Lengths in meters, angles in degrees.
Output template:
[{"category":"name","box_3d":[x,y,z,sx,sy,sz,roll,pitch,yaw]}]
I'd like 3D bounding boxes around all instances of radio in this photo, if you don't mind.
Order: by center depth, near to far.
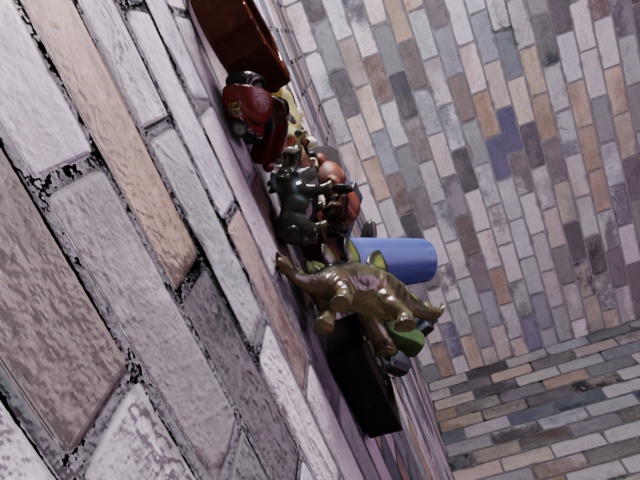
[{"category":"radio","box_3d":[0.085,0.259,1.036,0.131,0.073,0.229,-94,163,-58]}]

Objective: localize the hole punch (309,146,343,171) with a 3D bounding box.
[{"category":"hole punch","box_3d":[-0.011,-0.191,1.468,0.116,0.092,0.142,-11,84,-49]}]

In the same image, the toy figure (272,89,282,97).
[{"category":"toy figure","box_3d":[-0.126,-0.351,1.080,0.089,0.082,0.180,37,32,-73]}]

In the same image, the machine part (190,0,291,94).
[{"category":"machine part","box_3d":[-0.140,-0.359,0.931,0.201,0.087,0.201,66,11,16]}]

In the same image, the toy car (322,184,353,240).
[{"category":"toy car","box_3d":[0.031,-0.051,1.012,0.202,0.053,0.089,66,33,-86]}]

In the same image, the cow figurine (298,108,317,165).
[{"category":"cow figurine","box_3d":[-0.050,-0.234,1.319,0.167,0.068,0.098,64,16,-15]}]

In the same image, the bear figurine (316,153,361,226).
[{"category":"bear figurine","box_3d":[0.017,-0.097,1.233,0.120,0.132,0.195,58,10,29]}]

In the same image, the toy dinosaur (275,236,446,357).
[{"category":"toy dinosaur","box_3d":[0.098,0.099,0.966,0.471,0.105,0.199,27,32,-36]}]

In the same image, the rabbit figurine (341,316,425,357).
[{"category":"rabbit figurine","box_3d":[0.117,0.215,1.153,0.159,0.170,0.121,7,50,-33]}]

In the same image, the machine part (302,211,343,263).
[{"category":"machine part","box_3d":[-0.002,-0.003,1.146,0.179,0.056,0.179,-21,91,-80]}]

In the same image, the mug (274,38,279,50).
[{"category":"mug","box_3d":[-0.125,-0.386,1.192,0.110,0.081,0.107,-105,-177,-64]}]

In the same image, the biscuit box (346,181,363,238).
[{"category":"biscuit box","box_3d":[0.056,-0.068,1.404,0.062,0.059,0.203,62,33,-34]}]

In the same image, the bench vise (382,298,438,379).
[{"category":"bench vise","box_3d":[0.166,0.200,1.291,0.129,0.223,0.241,18,30,-35]}]

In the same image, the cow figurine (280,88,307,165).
[{"category":"cow figurine","box_3d":[-0.072,-0.241,1.151,0.127,0.086,0.195,64,11,-70]}]

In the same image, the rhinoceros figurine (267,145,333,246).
[{"category":"rhinoceros figurine","box_3d":[-0.040,-0.078,0.943,0.073,0.112,0.190,121,-27,-61]}]

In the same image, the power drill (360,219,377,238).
[{"category":"power drill","box_3d":[0.111,0.062,1.460,0.207,0.086,0.231,-36,132,-79]}]

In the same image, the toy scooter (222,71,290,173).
[{"category":"toy scooter","box_3d":[-0.101,-0.187,0.886,0.183,0.075,0.135,16,77,-67]}]
